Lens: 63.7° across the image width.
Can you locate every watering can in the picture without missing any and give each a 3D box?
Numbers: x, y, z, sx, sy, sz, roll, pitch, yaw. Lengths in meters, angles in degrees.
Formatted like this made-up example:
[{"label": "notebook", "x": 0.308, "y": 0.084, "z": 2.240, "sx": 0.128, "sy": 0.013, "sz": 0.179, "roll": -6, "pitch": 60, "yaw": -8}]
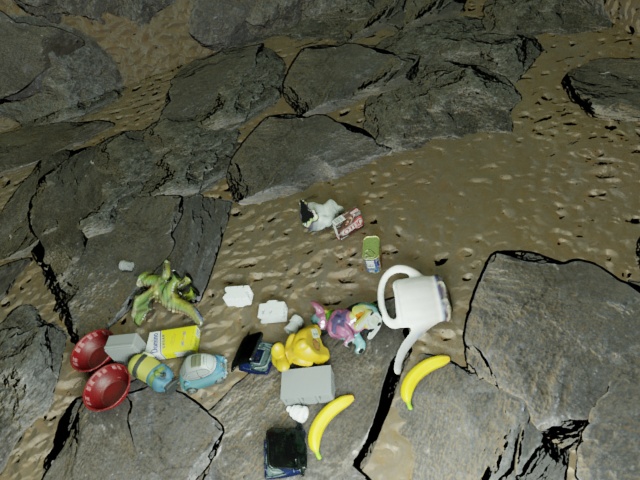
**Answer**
[{"label": "watering can", "x": 0.297, "y": 0.229, "z": 1.583, "sx": 0.224, "sy": 0.102, "sz": 0.355, "roll": -9, "pitch": 58, "yaw": 7}]

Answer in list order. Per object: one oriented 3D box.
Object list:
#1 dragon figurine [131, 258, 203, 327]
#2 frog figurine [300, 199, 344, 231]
[{"label": "dragon figurine", "x": -0.573, "y": 0.223, "z": 1.865, "sx": 0.242, "sy": 0.120, "sz": 0.418, "roll": -39, "pitch": 45, "yaw": 2}, {"label": "frog figurine", "x": 0.006, "y": -0.100, "z": 1.985, "sx": 0.160, "sy": 0.121, "sz": 0.139, "roll": -6, "pitch": 24, "yaw": -40}]
